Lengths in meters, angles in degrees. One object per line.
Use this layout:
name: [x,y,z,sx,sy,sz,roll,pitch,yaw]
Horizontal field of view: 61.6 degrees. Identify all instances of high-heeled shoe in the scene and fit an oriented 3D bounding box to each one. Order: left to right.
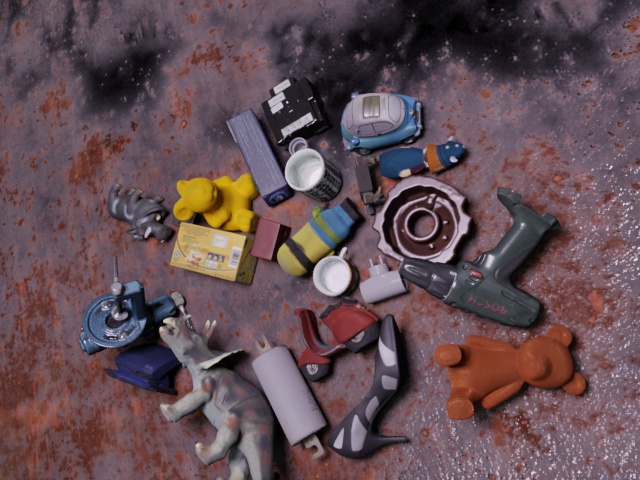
high-heeled shoe: [0.075,0.252,0.930,0.145,0.086,0.248,-4,88,17]

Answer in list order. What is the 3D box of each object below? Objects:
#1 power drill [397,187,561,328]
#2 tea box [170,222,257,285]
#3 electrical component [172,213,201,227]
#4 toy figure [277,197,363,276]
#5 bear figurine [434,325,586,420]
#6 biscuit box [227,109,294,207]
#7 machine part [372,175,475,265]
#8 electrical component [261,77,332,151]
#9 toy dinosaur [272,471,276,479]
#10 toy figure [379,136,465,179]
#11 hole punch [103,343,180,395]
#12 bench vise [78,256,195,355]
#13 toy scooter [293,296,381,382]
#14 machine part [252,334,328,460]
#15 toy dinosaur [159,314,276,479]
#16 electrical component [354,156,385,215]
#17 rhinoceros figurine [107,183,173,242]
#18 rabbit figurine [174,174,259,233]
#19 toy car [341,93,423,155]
power drill: [0.268,0.021,0.860,0.232,0.086,0.207,30,88,2]
tea box: [-0.217,0.027,1.116,0.170,0.068,0.098,13,85,27]
electrical component: [-0.299,-0.046,1.192,0.063,0.021,0.094,17,88,26]
toy figure: [-0.004,-0.006,1.017,0.180,0.089,0.082,-41,59,14]
bear figurine: [0.294,0.201,0.827,0.196,0.132,0.120,-13,81,27]
biscuit box: [-0.123,-0.169,1.112,0.063,0.059,0.203,-26,70,4]
machine part: [0.184,-0.026,0.957,0.180,0.056,0.179,-5,77,23]
electrical component: [-0.052,-0.267,1.106,0.115,0.058,0.134,-25,71,16]
toy dinosaur: [-0.173,0.571,0.972,0.471,0.105,0.198,-32,69,14]
toy figure: [0.186,-0.148,0.979,0.155,0.057,0.064,-6,84,17]
hole punch: [-0.353,0.262,1.111,0.142,0.115,0.092,15,78,25]
bench vise: [-0.369,0.141,1.065,0.224,0.240,0.129,-14,61,-23]
toy scooter: [0.018,0.162,0.985,0.184,0.075,0.135,-37,68,18]
machine part: [-0.057,0.284,0.991,0.079,0.079,0.243,-37,67,14]
toy dinosaur: [-0.160,0.314,0.981,0.192,0.131,0.405,-37,67,-25]
electrical component: [0.092,-0.106,1.001,0.045,0.078,0.102,-12,69,8]
rhinoceros figurine: [-0.411,-0.059,1.216,0.191,0.073,0.112,24,89,26]
rabbit figurine: [-0.219,-0.086,1.083,0.163,0.173,0.121,7,87,20]
toy car: [0.105,-0.227,1.005,0.162,0.103,0.109,-2,80,25]
